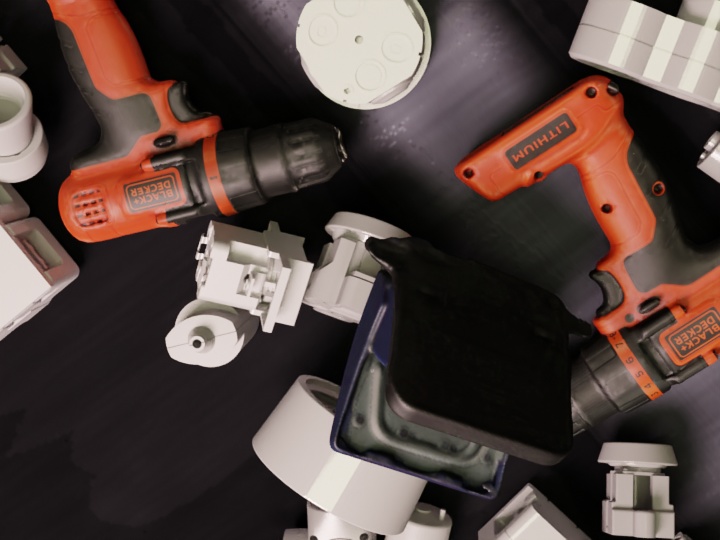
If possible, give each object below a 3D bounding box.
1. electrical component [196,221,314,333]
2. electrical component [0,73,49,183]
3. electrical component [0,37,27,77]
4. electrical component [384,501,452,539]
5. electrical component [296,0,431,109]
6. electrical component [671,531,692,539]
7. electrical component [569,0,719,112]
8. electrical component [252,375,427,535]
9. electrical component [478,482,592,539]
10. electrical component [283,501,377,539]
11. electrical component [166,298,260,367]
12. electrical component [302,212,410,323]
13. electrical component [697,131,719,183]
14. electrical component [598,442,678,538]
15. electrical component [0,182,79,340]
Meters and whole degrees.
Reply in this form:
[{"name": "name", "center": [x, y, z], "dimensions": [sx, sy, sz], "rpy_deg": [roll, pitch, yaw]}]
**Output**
[{"name": "electrical component", "center": [-0.066, 0.000, 0.651], "dimensions": [0.064, 0.081, 0.042], "rpy_deg": [12, 109, -15]}, {"name": "electrical component", "center": [-0.216, -0.085, 0.653], "dimensions": [0.045, 0.055, 0.045], "rpy_deg": [1, 60, -2]}, {"name": "electrical component", "center": [-0.244, -0.130, 0.666], "dimensions": [0.048, 0.055, 0.066], "rpy_deg": [-39, 93, 10]}, {"name": "electrical component", "center": [0.034, 0.187, 0.697], "dimensions": [0.040, 0.040, 0.078], "rpy_deg": [12, 100, 4]}, {"name": "electrical component", "center": [0.002, -0.136, 0.643], "dimensions": [0.080, 0.051, 0.080], "rpy_deg": [1, 99, 6]}, {"name": "electrical component", "center": [0.196, 0.226, 0.676], "dimensions": [0.061, 0.061, 0.096], "rpy_deg": [44, 100, -2]}, {"name": "electrical component", "center": [0.199, -0.136, 0.623], "dimensions": [0.138, 0.052, 0.073], "rpy_deg": [20, 101, 3]}, {"name": "electrical component", "center": [-0.004, 0.105, 0.656], "dimensions": [0.108, 0.108, 0.060], "rpy_deg": [31, 95, 0]}, {"name": "electrical component", "center": [0.121, 0.191, 0.684], "dimensions": [0.089, 0.050, 0.055], "rpy_deg": [43, 100, -2]}, {"name": "electrical component", "center": [-0.028, 0.187, 0.701], "dimensions": [0.079, 0.044, 0.077], "rpy_deg": [-4, 99, 6]}, {"name": "electrical component", "center": [-0.091, 0.037, 0.664], "dimensions": [0.043, 0.081, 0.043], "rpy_deg": [1, 99, 5]}, {"name": "electrical component", "center": [0.000, 0.000, 0.656], "dimensions": [0.058, 0.078, 0.057], "rpy_deg": [21, 81, -13]}, {"name": "electrical component", "center": [0.235, -0.058, 0.638], "dimensions": [0.065, 0.044, 0.044], "rpy_deg": [36, 101, 4]}, {"name": "electrical component", "center": [0.172, 0.135, 0.667], "dimensions": [0.048, 0.066, 0.055], "rpy_deg": [2, 80, 5]}, {"name": "electrical component", "center": [-0.264, -0.026, 0.681], "dimensions": [0.089, 0.061, 0.150], "rpy_deg": [-38, 94, 10]}]
